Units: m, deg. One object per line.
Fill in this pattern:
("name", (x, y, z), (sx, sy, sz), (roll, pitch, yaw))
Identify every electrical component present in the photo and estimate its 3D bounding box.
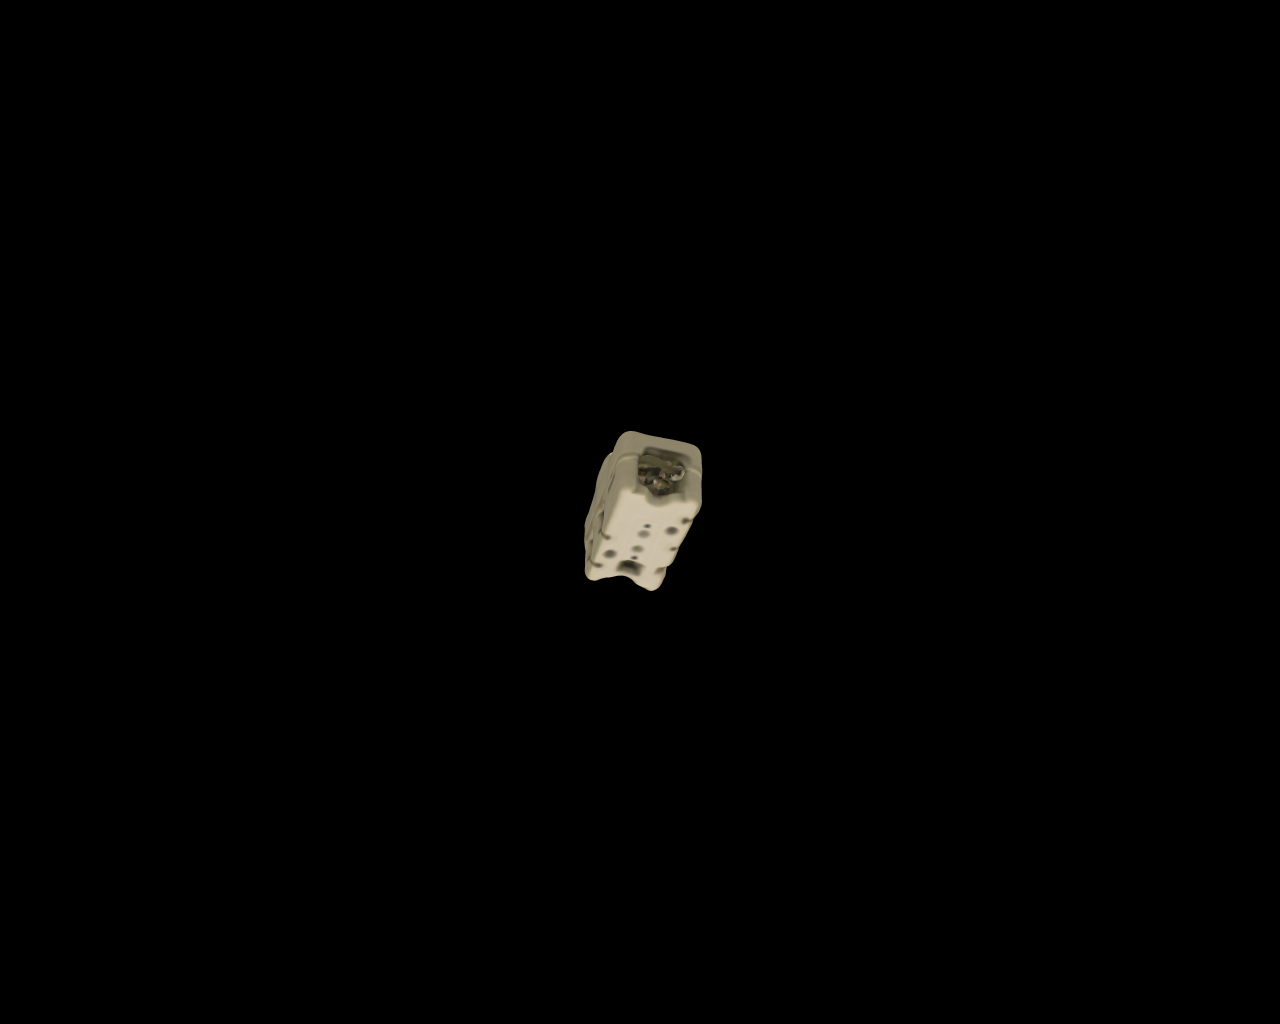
("electrical component", (0.001, -0.003, 0.650), (0.050, 0.056, 0.089), (11, -43, -12))
